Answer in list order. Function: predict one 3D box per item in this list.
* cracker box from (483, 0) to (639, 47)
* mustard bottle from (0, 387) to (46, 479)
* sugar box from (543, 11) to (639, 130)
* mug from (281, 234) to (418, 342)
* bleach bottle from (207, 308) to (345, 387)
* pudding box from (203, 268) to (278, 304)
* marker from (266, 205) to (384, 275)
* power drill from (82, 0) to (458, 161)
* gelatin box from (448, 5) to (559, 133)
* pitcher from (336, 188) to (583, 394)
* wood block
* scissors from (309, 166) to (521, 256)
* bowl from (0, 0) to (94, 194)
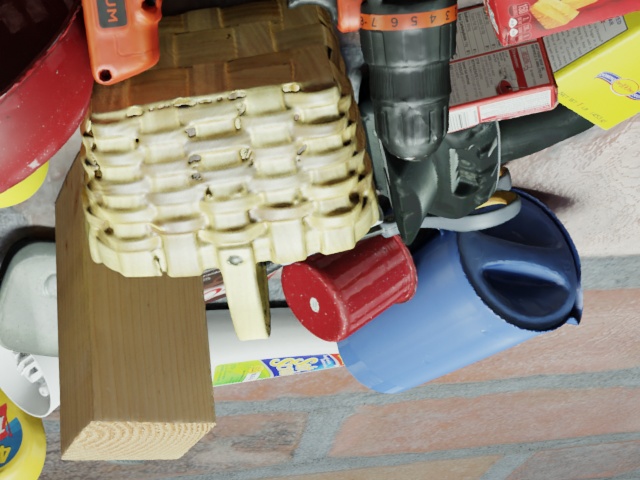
[{"bbox_3d":[0.181,-0.191,0.544,0.214,0.072,0.164,-14,154,9],"label":"cracker box"},{"bbox_3d":[-0.314,0.193,1.045,0.096,0.191,0.058,-16,154,15],"label":"mustard bottle"},{"bbox_3d":[0.235,-0.141,0.696,0.177,0.048,0.093,-28,149,37],"label":"sugar box"},{"bbox_3d":[0.014,0.032,0.910,0.081,0.093,0.117,-33,-153,-31],"label":"mug"},{"bbox_3d":[-0.016,0.103,1.106,0.250,0.068,0.103,-4,154,-14],"label":"bleach bottle"},{"bbox_3d":[-0.080,0.020,0.901,0.113,0.039,0.090,-15,161,-35],"label":"pudding box"},{"bbox_3d":[-0.005,0.001,0.823,0.121,0.020,0.020,-25,150,28],"label":"marker"},{"bbox_3d":[-0.024,-0.124,0.542,0.187,0.184,0.057,-5,-161,-1],"label":"power drill"},{"bbox_3d":[0.101,-0.111,0.683,0.089,0.073,0.030,-13,154,8],"label":"gelatin box"},{"bbox_3d":[0.107,0.052,0.982,0.144,0.149,0.243,-10,163,-34],"label":"pitcher"},{"bbox_3d":[-0.141,0.050,0.785,0.090,0.206,0.090,5,151,-26],"label":"wood block"},{"bbox_3d":[0.071,-0.009,0.840,0.201,0.096,0.016,-25,115,-14],"label":"scissors"},{"bbox_3d":[-0.176,-0.071,0.569,0.162,0.162,0.055,-21,126,23],"label":"bowl"}]
